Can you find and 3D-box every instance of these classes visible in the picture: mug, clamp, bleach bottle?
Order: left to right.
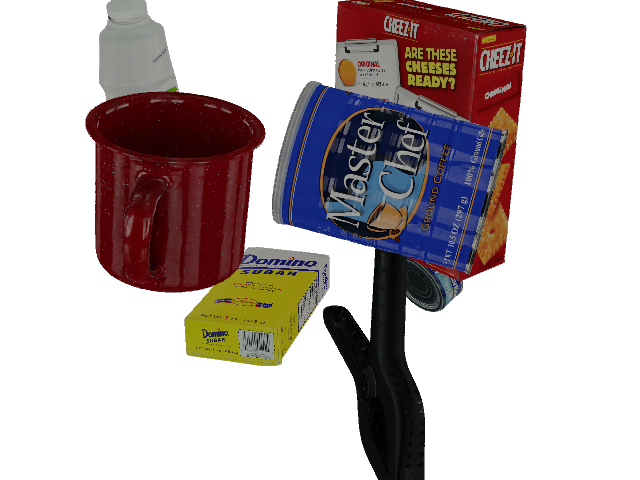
[{"bbox_3d":[-0.142,-0.089,0.896,0.068,0.251,0.102,0,32,6],"label":"bleach bottle"},{"bbox_3d":[-0.080,-0.020,0.562,0.093,0.081,0.117,8,28,2],"label":"mug"},{"bbox_3d":[0.052,0.107,0.866,0.036,0.210,0.165,-2,-32,-19],"label":"clamp"}]

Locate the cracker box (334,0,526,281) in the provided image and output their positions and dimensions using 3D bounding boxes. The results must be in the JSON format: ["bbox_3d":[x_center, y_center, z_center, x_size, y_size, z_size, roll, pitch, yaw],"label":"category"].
[{"bbox_3d":[0.090,-0.094,0.932,0.071,0.214,0.164,-18,30,-38],"label":"cracker box"}]

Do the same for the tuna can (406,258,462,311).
[{"bbox_3d":[0.118,0.039,1.211,0.033,0.086,0.086,-40,19,-25],"label":"tuna can"}]

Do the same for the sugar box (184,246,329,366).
[{"bbox_3d":[-0.057,0.059,1.043,0.093,0.048,0.176,6,26,14],"label":"sugar box"}]

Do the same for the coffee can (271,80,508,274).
[{"bbox_3d":[0.048,-0.044,0.737,0.140,0.103,0.102,15,2,7],"label":"coffee can"}]
